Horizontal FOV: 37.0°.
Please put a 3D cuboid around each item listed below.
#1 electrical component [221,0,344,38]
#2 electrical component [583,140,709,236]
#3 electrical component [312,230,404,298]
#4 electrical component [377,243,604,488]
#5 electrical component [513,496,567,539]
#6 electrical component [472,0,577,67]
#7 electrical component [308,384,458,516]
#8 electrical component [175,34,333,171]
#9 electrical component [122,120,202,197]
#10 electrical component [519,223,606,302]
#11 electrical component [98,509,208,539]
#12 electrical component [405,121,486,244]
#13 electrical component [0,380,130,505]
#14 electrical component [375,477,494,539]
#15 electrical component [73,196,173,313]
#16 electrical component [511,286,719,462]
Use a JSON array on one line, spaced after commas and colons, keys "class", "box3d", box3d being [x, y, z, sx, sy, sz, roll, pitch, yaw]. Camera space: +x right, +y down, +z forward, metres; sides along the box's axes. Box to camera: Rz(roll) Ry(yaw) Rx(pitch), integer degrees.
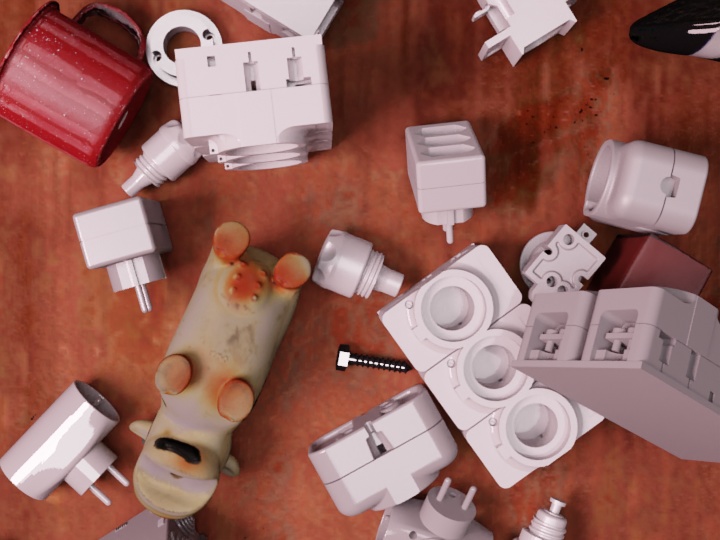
[{"class": "electrical component", "box3d": [-0.034, -0.241, 0.753, 0.089, 0.062, 0.150, 31, 90, -3]}, {"class": "electrical component", "box3d": [0.194, -0.057, 0.749, 0.059, 0.095, 0.053, 14, 90, -2]}, {"class": "electrical component", "box3d": [0.000, 0.000, 0.770, 0.062, 0.043, 0.043, 22, 90, -4]}, {"class": "electrical component", "box3d": [0.092, 0.066, 0.765, 0.089, 0.062, 0.150, -36, 92, -1]}, {"class": "electrical component", "box3d": [0.130, 0.203, 0.780, 0.040, 0.040, 0.078, 21, 90, -2]}, {"class": "electrical component", "box3d": [0.116, -0.188, 0.770, 0.081, 0.042, 0.063, -31, 90, -2]}, {"class": "electrical component", "box3d": [0.018, 0.131, 0.768, 0.095, 0.054, 0.059, -29, 92, -1]}, {"class": "electrical component", "box3d": [-0.065, -0.105, 0.711, 0.089, 0.150, 0.061, -6, 90, -2]}, {"class": "electrical component", "box3d": [-0.144, -0.076, 0.767, 0.061, 0.035, 0.035, -42, 92, 1]}, {"class": "electrical component", "box3d": [0.141, -0.004, 0.768, 0.048, 0.055, 0.066, 40, 90, -2]}, {"class": "electrical component", "box3d": [-0.154, 0.210, 0.742, 0.100, 0.099, 0.048, -33, 105, -1]}, {"class": "electrical component", "box3d": [0.061, -0.057, 0.764, 0.047, 0.065, 0.076, -6, 120, -2]}, {"class": "electrical component", "box3d": [-0.200, 0.133, 0.765, 0.079, 0.043, 0.077, 43, 89, -2]}, {"class": "electrical component", "box3d": [0.059, 0.182, 0.767, 0.077, 0.044, 0.079, 20, 115, -2]}, {"class": "electrical component", "box3d": [-0.157, -0.007, 0.744, 0.047, 0.083, 0.075, -16, 92, -2]}, {"class": "electrical component", "box3d": [0.207, 0.070, 0.708, 0.186, 0.105, 0.060, 29, 70, -31]}]
